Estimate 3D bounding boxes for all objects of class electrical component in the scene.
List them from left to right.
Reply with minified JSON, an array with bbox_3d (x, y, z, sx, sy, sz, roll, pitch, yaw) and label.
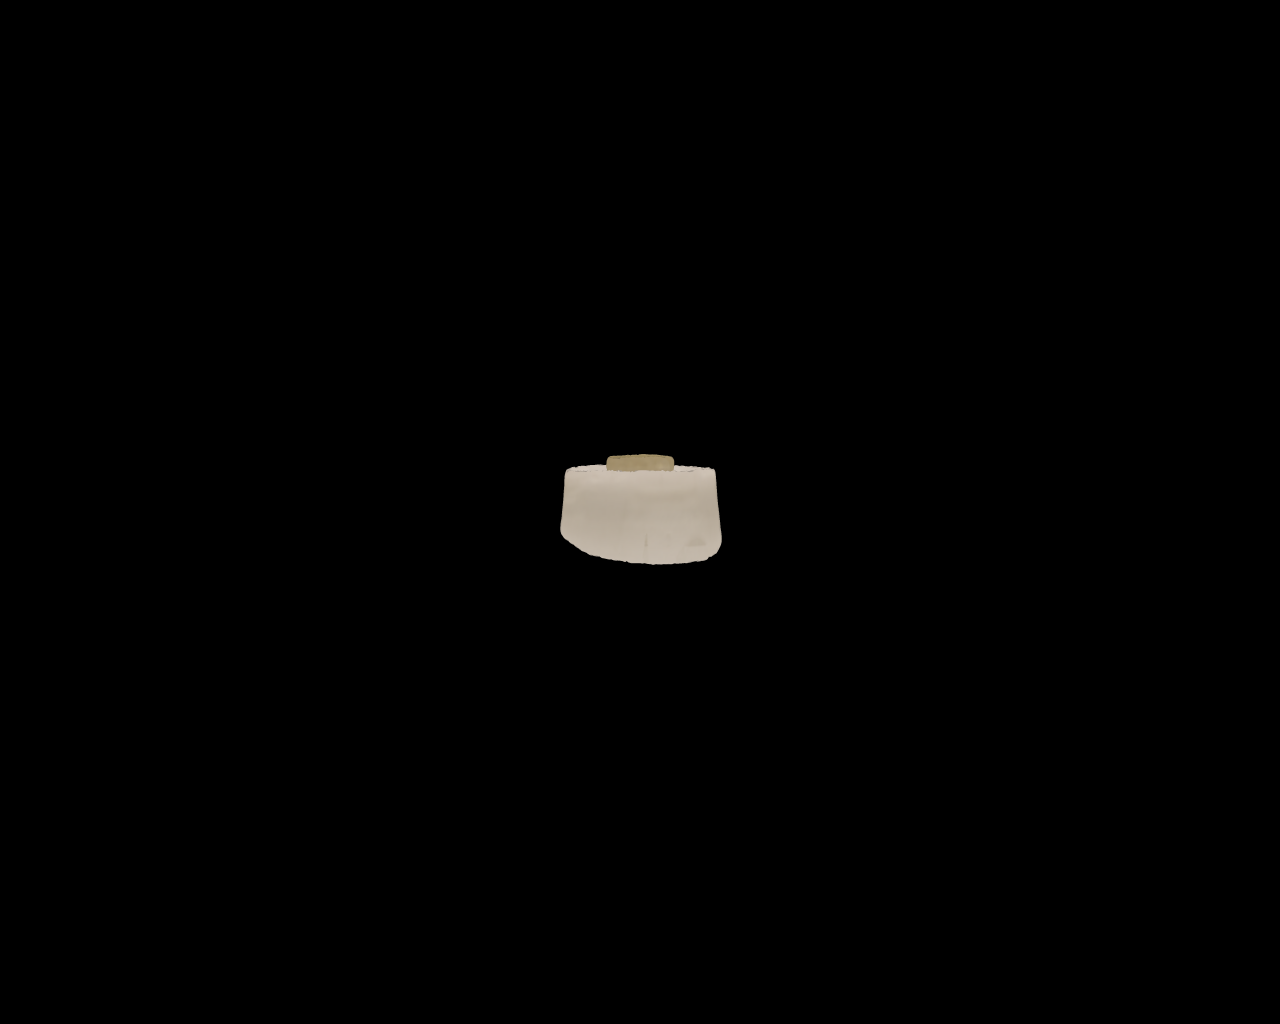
[{"bbox_3d":[0.001,-0.003,0.650,0.099,0.064,0.099,0,5,0],"label":"electrical component"}]
